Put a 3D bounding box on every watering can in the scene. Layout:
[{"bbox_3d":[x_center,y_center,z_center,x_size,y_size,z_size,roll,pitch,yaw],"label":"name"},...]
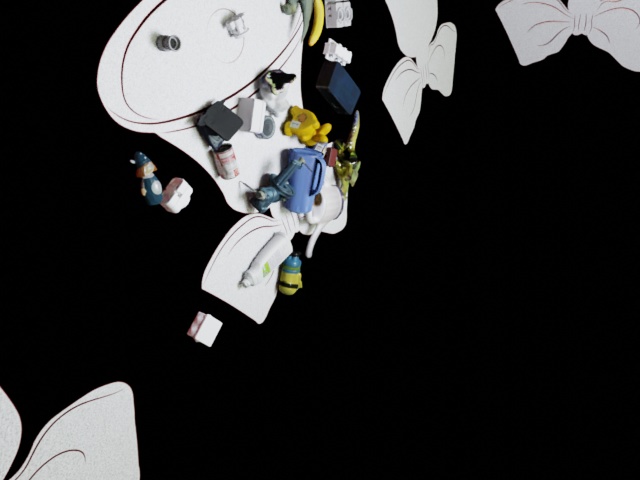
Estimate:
[{"bbox_3d":[0.007,-0.109,2.159,0.225,0.104,0.345,-11,108,-56],"label":"watering can"}]

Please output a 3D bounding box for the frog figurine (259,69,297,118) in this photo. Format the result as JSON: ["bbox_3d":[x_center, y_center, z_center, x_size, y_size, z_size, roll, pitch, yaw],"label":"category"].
[{"bbox_3d":[-0.157,-0.517,1.817,0.156,0.122,0.140,118,-7,-63],"label":"frog figurine"}]

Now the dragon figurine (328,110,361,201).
[{"bbox_3d":[0.133,-0.351,2.312,0.240,0.122,0.413,46,63,-72],"label":"dragon figurine"}]
